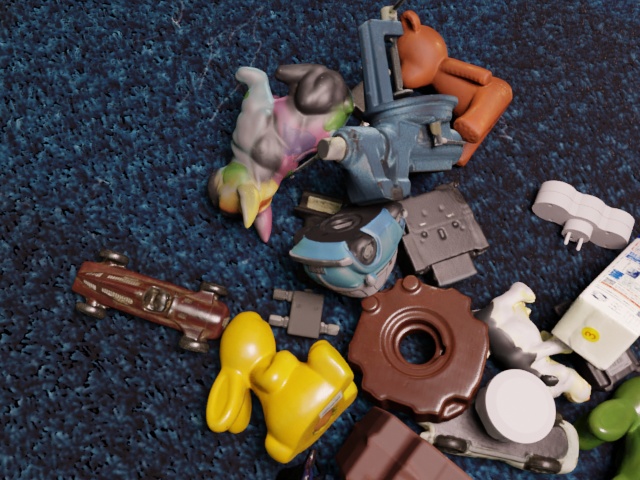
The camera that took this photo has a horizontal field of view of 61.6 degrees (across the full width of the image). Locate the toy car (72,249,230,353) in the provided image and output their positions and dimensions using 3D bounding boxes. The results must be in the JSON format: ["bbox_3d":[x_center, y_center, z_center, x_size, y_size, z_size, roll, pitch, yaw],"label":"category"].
[{"bbox_3d":[-0.212,0.074,0.676,0.202,0.053,0.089,20,76,-1],"label":"toy car"}]

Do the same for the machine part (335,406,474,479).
[{"bbox_3d":[0.115,0.275,0.569,0.201,0.201,0.087,39,76,6],"label":"machine part"}]

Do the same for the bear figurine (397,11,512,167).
[{"bbox_3d":[0.168,-0.220,0.766,0.196,0.120,0.132,36,77,7],"label":"bear figurine"}]

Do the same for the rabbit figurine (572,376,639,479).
[{"bbox_3d":[0.399,0.252,0.668,0.159,0.121,0.170,7,55,4],"label":"rabbit figurine"}]

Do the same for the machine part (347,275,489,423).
[{"bbox_3d":[0.121,0.132,0.662,0.179,0.056,0.179,-4,62,8],"label":"machine part"}]

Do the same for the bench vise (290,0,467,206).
[{"bbox_3d":[0.079,-0.165,0.656,0.224,0.129,0.240,-8,91,-25],"label":"bench vise"}]

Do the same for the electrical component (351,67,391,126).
[{"bbox_3d":[0.068,-0.207,0.789,0.102,0.045,0.078,-38,79,-14],"label":"electrical component"}]

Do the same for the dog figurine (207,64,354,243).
[{"bbox_3d":[-0.053,-0.110,0.714,0.192,0.108,0.219,1,77,12],"label":"dog figurine"}]

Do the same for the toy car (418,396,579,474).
[{"bbox_3d":[0.218,0.237,0.667,0.202,0.056,0.073,12,66,1],"label":"toy car"}]

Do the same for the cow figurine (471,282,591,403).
[{"bbox_3d":[0.266,0.148,0.692,0.098,0.068,0.167,-30,75,-7],"label":"cow figurine"}]

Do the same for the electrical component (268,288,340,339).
[{"bbox_3d":[-0.019,0.096,0.703,0.094,0.021,0.063,10,72,-2],"label":"electrical component"}]

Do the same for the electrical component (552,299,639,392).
[{"bbox_3d":[0.365,0.134,0.717,0.075,0.047,0.119,-21,78,-12],"label":"electrical component"}]

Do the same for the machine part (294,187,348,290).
[{"bbox_3d":[-0.001,-0.002,0.727,0.084,0.039,0.139,12,71,-11],"label":"machine part"}]

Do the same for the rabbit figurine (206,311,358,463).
[{"bbox_3d":[-0.060,0.167,0.647,0.162,0.121,0.173,-45,68,-6],"label":"rabbit figurine"}]

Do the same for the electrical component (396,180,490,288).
[{"bbox_3d":[0.158,-0.003,0.732,0.115,0.058,0.134,-20,76,-9],"label":"electrical component"}]

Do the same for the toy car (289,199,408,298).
[{"bbox_3d":[0.044,0.016,0.670,0.109,0.102,0.162,7,31,37],"label":"toy car"}]

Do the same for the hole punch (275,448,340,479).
[{"bbox_3d":[-0.010,0.315,0.586,0.092,0.115,0.142,25,60,-4],"label":"hole punch"}]
